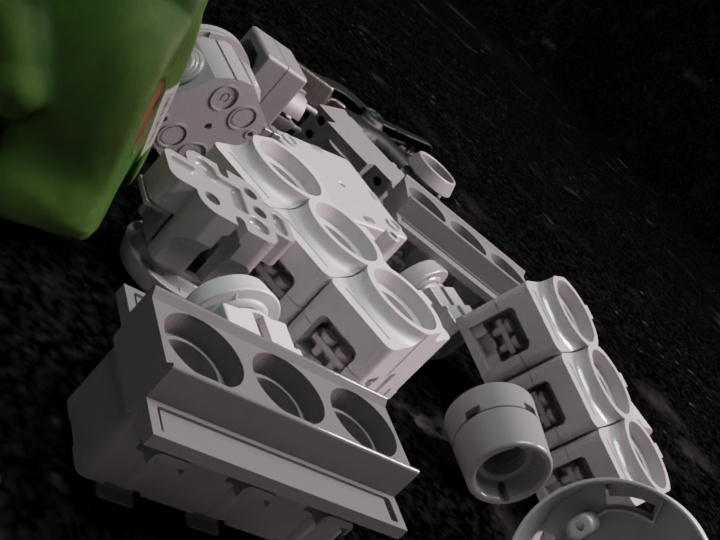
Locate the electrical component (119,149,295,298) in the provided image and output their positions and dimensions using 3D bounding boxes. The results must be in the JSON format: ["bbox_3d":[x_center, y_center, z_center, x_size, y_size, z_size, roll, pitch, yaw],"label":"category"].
[{"bbox_3d":[-0.081,-0.016,0.528,0.078,0.057,0.058,30,23,-37],"label":"electrical component"}]

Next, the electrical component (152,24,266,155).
[{"bbox_3d":[-0.099,-0.103,0.648,0.080,0.080,0.051,21,33,-50],"label":"electrical component"}]

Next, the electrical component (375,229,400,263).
[{"bbox_3d":[0.000,0.000,0.656,0.035,0.061,0.035,39,18,-15],"label":"electrical component"}]

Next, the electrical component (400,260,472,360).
[{"bbox_3d":[0.047,0.027,0.724,0.055,0.048,0.066,58,22,17],"label":"electrical component"}]

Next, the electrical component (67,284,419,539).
[{"bbox_3d":[-0.045,0.064,0.415,0.121,0.063,0.078,30,23,-36],"label":"electrical component"}]

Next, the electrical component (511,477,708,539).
[{"bbox_3d":[0.128,0.153,0.536,0.099,0.099,0.064,51,13,22],"label":"electrical component"}]

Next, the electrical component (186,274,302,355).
[{"bbox_3d":[-0.055,0.036,0.489,0.066,0.048,0.055,23,35,-47],"label":"electrical component"}]

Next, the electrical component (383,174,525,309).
[{"bbox_3d":[0.060,-0.003,0.787,0.121,0.063,0.078,38,19,-18],"label":"electrical component"}]

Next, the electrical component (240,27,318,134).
[{"bbox_3d":[-0.065,-0.126,0.790,0.077,0.065,0.047,29,23,-38],"label":"electrical component"}]

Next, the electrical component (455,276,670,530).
[{"bbox_3d":[0.135,0.085,0.692,0.089,0.062,0.150,7,56,-61],"label":"electrical component"}]

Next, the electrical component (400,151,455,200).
[{"bbox_3d":[0.048,-0.067,0.915,0.066,0.055,0.048,43,18,0],"label":"electrical component"}]

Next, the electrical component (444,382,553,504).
[{"bbox_3d":[0.080,0.100,0.617,0.055,0.055,0.047,33,24,-30],"label":"electrical component"}]

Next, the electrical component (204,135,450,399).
[{"bbox_3d":[-0.027,0.000,0.597,0.150,0.061,0.089,49,19,16],"label":"electrical component"}]

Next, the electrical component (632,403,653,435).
[{"bbox_3d":[0.163,0.104,0.787,0.089,0.050,0.055,23,28,-47],"label":"electrical component"}]

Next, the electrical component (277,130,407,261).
[{"bbox_3d":[-0.026,-0.040,0.709,0.100,0.048,0.099,16,32,-52],"label":"electrical component"}]
